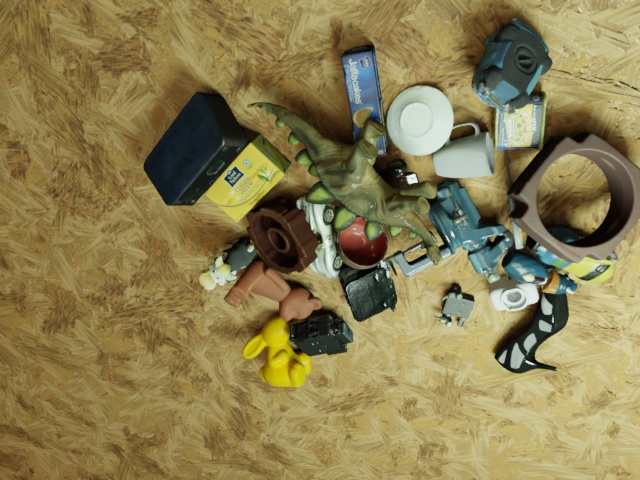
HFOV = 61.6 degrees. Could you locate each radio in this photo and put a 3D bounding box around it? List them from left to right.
[{"bbox_3d":[-0.259,-0.179,1.105,0.229,0.073,0.131,-43,72,30],"label":"radio"}]

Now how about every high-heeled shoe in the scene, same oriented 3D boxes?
[{"bbox_3d":[0.462,0.184,1.192,0.145,0.086,0.248,10,105,44],"label":"high-heeled shoe"}]

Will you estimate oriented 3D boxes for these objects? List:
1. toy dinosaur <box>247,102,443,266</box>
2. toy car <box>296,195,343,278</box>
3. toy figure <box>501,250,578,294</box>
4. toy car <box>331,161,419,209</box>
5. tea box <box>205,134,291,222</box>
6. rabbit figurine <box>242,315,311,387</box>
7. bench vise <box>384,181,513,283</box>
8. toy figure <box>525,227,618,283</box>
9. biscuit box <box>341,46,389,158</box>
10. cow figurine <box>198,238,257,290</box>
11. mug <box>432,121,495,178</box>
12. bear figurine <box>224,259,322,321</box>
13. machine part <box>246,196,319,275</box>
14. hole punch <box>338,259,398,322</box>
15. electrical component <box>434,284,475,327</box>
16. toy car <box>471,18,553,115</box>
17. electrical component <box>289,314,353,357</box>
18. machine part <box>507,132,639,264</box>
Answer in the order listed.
[{"bbox_3d":[0.054,-0.123,1.007,0.471,0.105,0.198,48,132,2],"label":"toy dinosaur"},{"bbox_3d":[-0.002,-0.004,1.170,0.074,0.056,0.201,13,125,40],"label":"toy car"},{"bbox_3d":[0.446,0.070,1.089,0.154,0.064,0.058,26,159,-5],"label":"toy figure"},{"bbox_3d":[0.104,-0.109,1.101,0.202,0.053,0.089,-9,121,22],"label":"toy car"},{"bbox_3d":[-0.153,-0.130,1.142,0.098,0.068,0.169,41,121,-11],"label":"tea box"},{"bbox_3d":[-0.105,0.267,1.345,0.163,0.122,0.173,0,106,24],"label":"rabbit figurine"},{"bbox_3d":[0.251,0.011,1.084,0.241,0.129,0.223,-28,102,7],"label":"bench vise"},{"bbox_3d":[0.499,0.026,1.070,0.180,0.082,0.089,15,140,-4],"label":"toy figure"},{"bbox_3d":[0.087,-0.257,1.016,0.059,0.063,0.202,-5,118,15],"label":"biscuit box"},{"bbox_3d":[-0.199,0.051,1.196,0.098,0.167,0.068,-26,105,27],"label":"cow figurine"},{"bbox_3d":[0.267,-0.165,1.017,0.107,0.081,0.109,-9,119,27],"label":"mug"},{"bbox_3d":[-0.105,0.138,1.252,0.196,0.132,0.120,41,150,-7],"label":"bear figurine"},{"bbox_3d":[-0.081,-0.008,1.161,0.180,0.056,0.179,28,138,29],"label":"machine part"},{"bbox_3d":[0.105,0.106,1.215,0.116,0.092,0.142,-22,113,-9],"label":"hole punch"},{"bbox_3d":[0.303,0.151,1.205,0.078,0.045,0.102,20,121,3],"label":"electrical component"},{"bbox_3d":[0.314,-0.283,0.921,0.109,0.161,0.103,32,165,-14],"label":"toy car"},{"bbox_3d":[0.009,0.229,1.288,0.134,0.058,0.114,-16,144,22],"label":"electrical component"},{"bbox_3d":[0.463,-0.075,0.975,0.201,0.087,0.201,37,95,-3],"label":"machine part"}]
